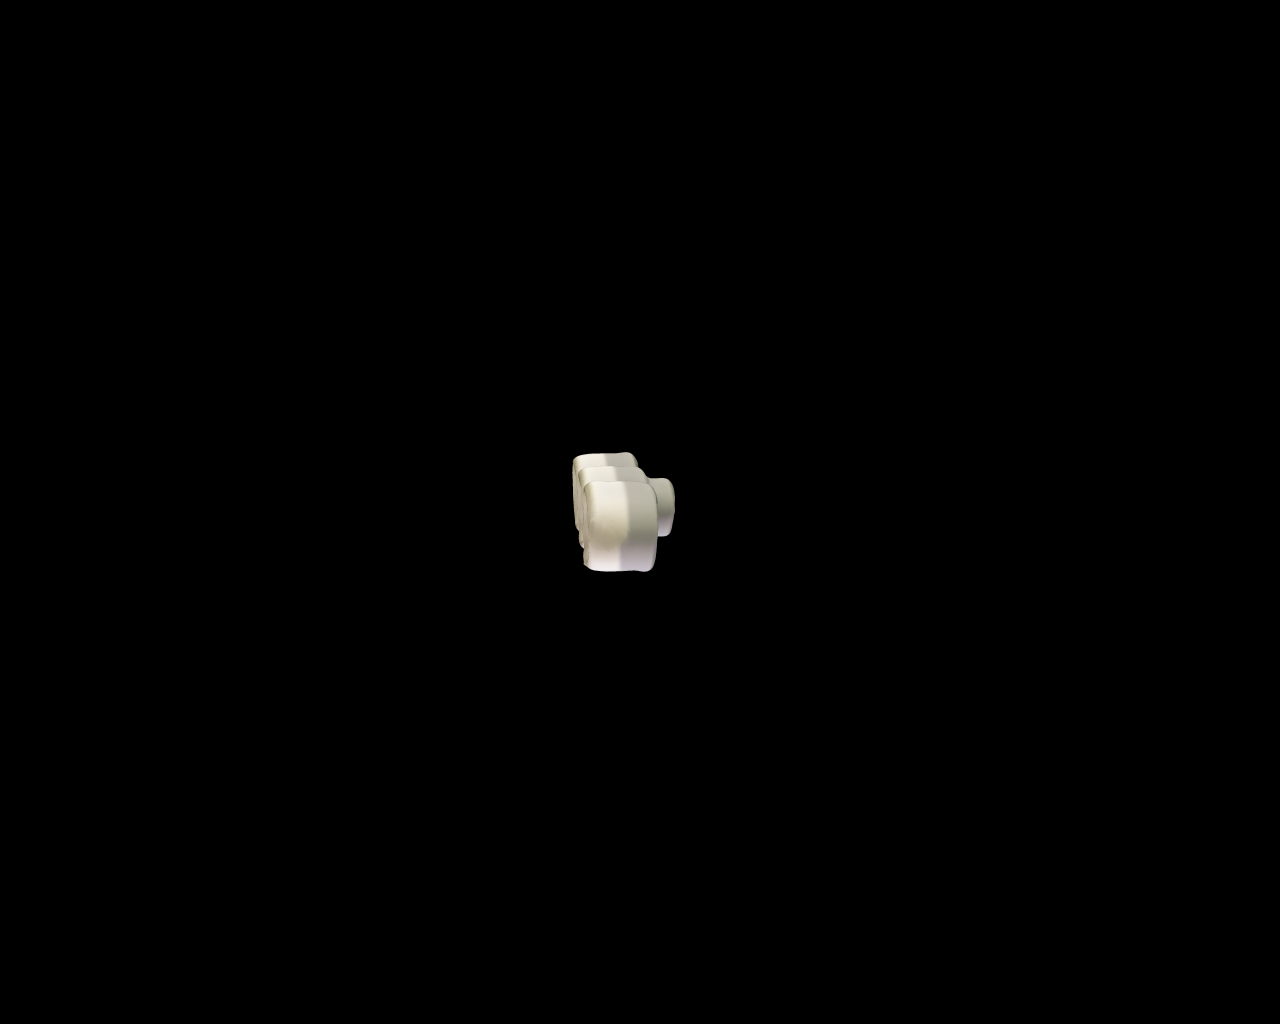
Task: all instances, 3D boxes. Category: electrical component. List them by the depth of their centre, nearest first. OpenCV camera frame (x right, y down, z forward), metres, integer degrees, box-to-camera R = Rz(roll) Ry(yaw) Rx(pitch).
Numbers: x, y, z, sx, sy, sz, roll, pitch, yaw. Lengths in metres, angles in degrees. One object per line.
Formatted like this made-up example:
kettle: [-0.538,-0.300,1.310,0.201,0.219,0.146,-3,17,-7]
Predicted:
electrical component: [0.001,-0.003,0.650,0.074,0.052,0.138,-2,14,-7]
